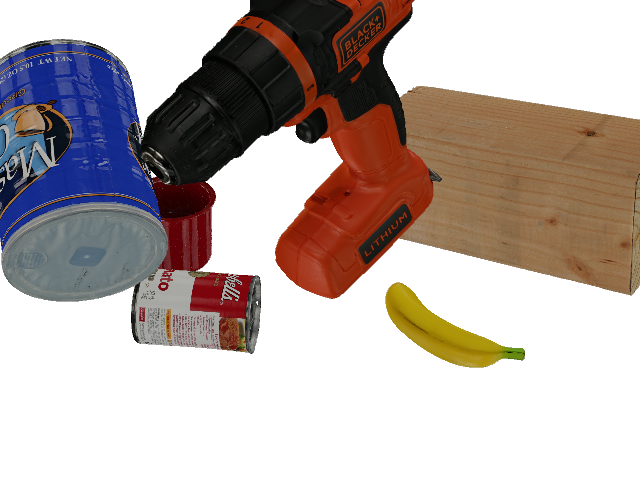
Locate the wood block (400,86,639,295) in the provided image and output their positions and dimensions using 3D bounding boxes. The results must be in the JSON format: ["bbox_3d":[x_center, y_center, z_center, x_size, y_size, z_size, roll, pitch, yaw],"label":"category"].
[{"bbox_3d":[0.140,-0.043,0.763,0.206,0.090,0.090,15,35,33],"label":"wood block"}]

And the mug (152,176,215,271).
[{"bbox_3d":[-0.169,-0.009,1.177,0.093,0.081,0.117,22,40,26],"label":"mug"}]

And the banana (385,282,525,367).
[{"bbox_3d":[0.117,0.089,1.104,0.069,0.037,0.198,5,17,-39],"label":"banana"}]

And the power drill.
[{"bbox_3d":[-0.003,-0.051,0.564,0.057,0.184,0.187,34,-23,29],"label":"power drill"}]

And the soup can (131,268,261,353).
[{"bbox_3d":[-0.106,0.060,0.925,0.102,0.068,0.068,4,0,5],"label":"soup can"}]

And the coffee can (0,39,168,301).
[{"bbox_3d":[-0.163,-0.045,0.700,0.102,0.140,0.103,-13,-31,-8],"label":"coffee can"}]
